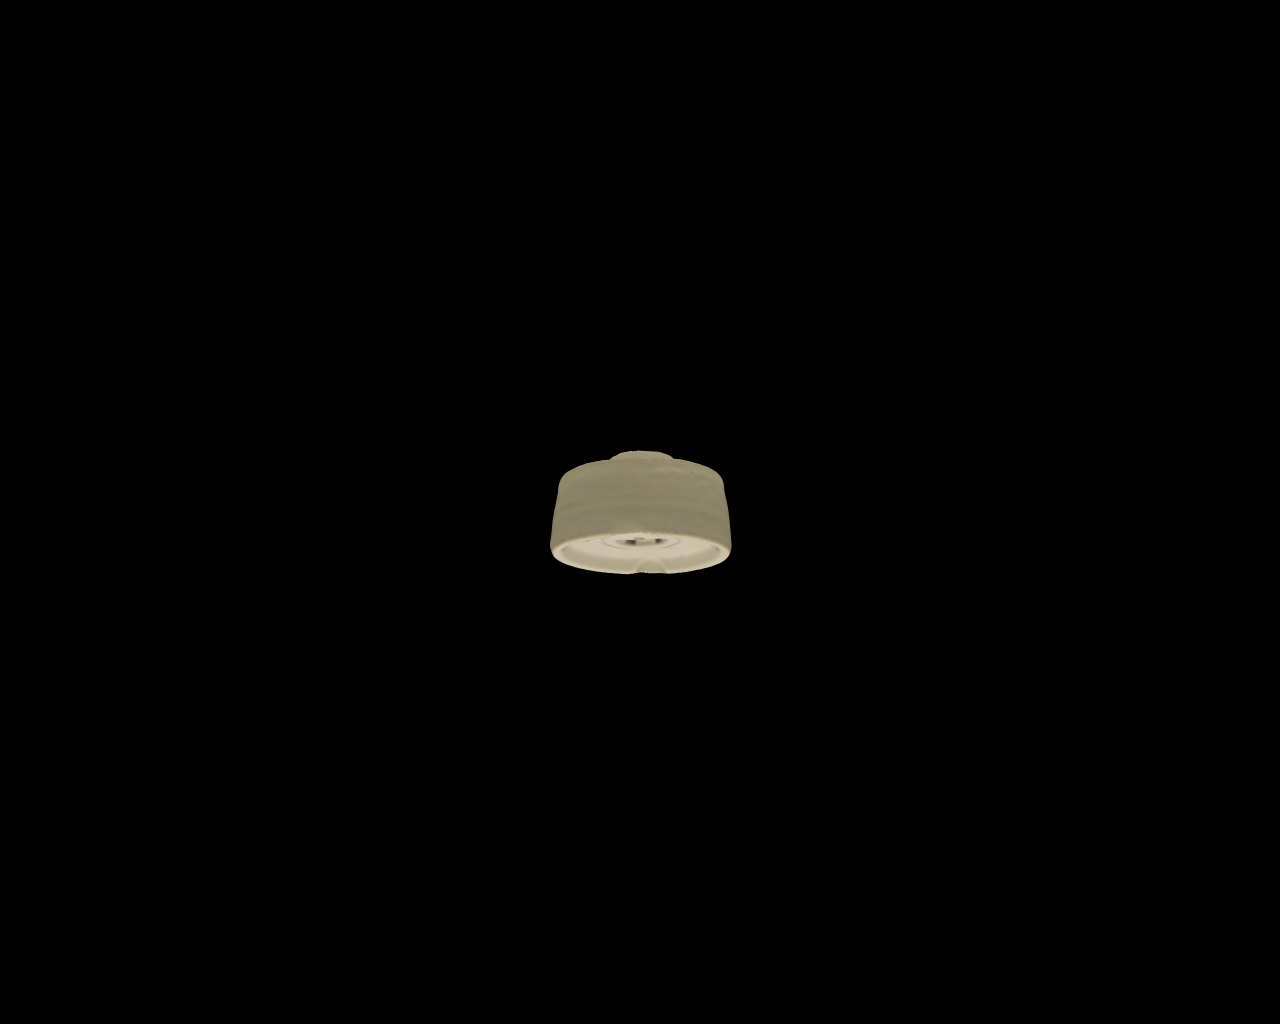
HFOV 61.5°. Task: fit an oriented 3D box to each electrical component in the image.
[{"bbox_3d":[0.001,-0.003,0.650,0.108,0.060,0.108,0,-15,0],"label":"electrical component"}]
